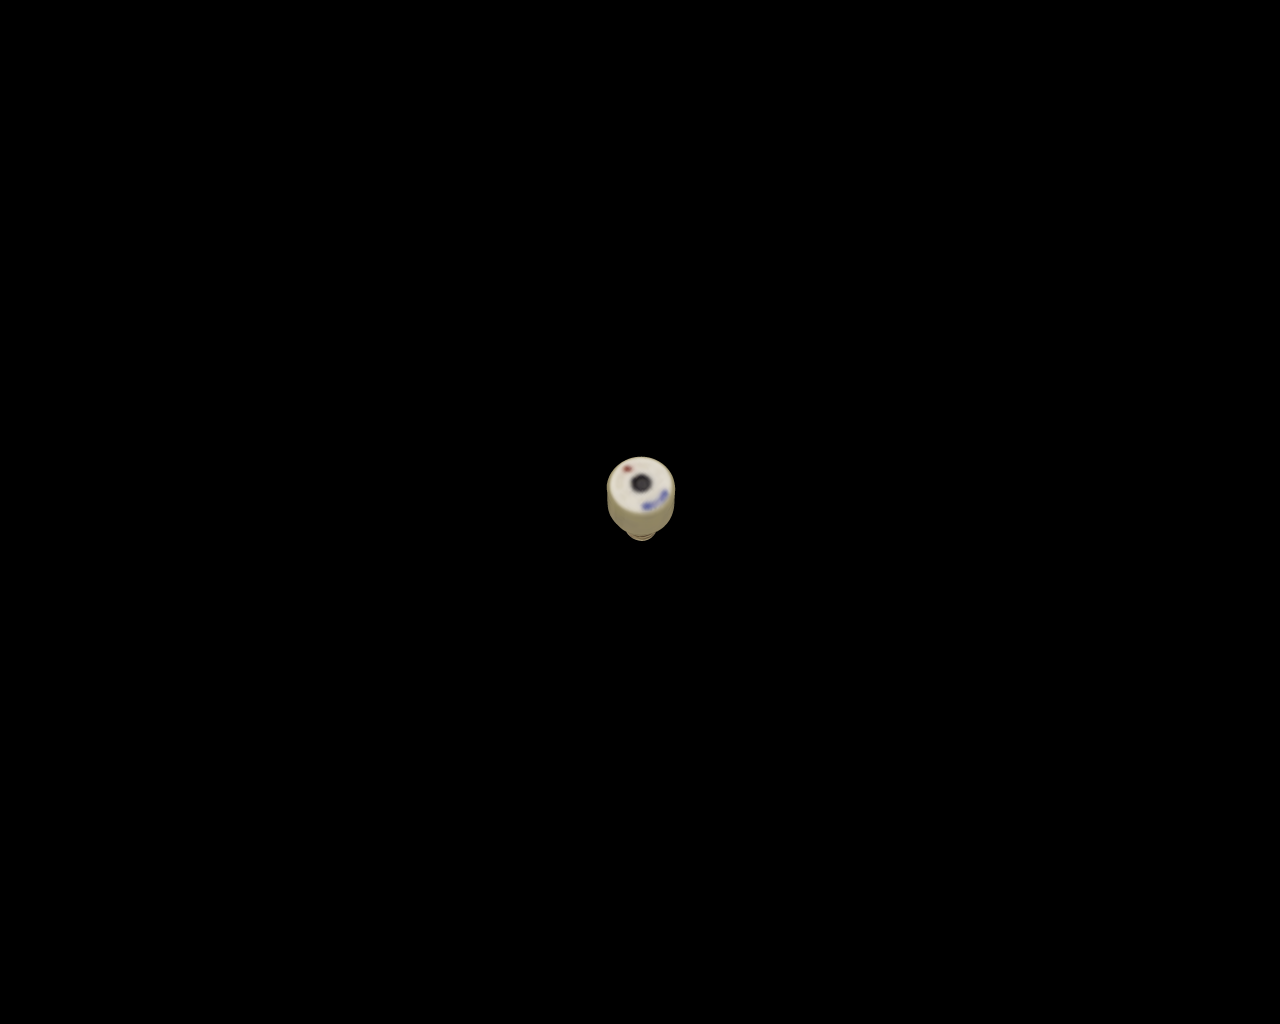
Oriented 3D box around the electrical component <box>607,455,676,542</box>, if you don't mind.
[{"bbox_3d":[0.001,-0.003,0.650,0.040,0.040,0.078,0,-25,0],"label":"electrical component"}]
